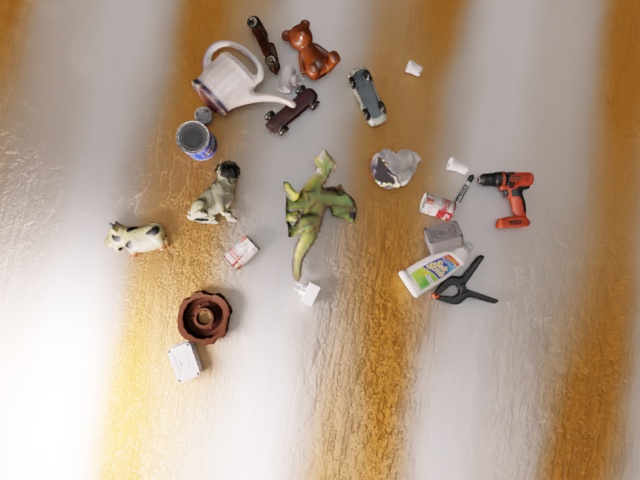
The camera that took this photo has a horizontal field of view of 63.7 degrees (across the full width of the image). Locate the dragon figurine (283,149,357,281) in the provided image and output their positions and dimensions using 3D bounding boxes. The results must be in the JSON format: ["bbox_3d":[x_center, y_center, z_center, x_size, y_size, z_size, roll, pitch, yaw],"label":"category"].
[{"bbox_3d":[0.005,-0.084,1.660,0.243,0.123,0.408,-7,97,-10],"label":"dragon figurine"}]

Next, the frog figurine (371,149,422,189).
[{"bbox_3d":[0.247,-0.244,1.680,0.138,0.120,0.162,45,52,8],"label":"frog figurine"}]

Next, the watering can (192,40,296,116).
[{"bbox_3d":[-0.260,-0.487,1.651,0.225,0.103,0.349,-44,82,-2],"label":"watering can"}]
